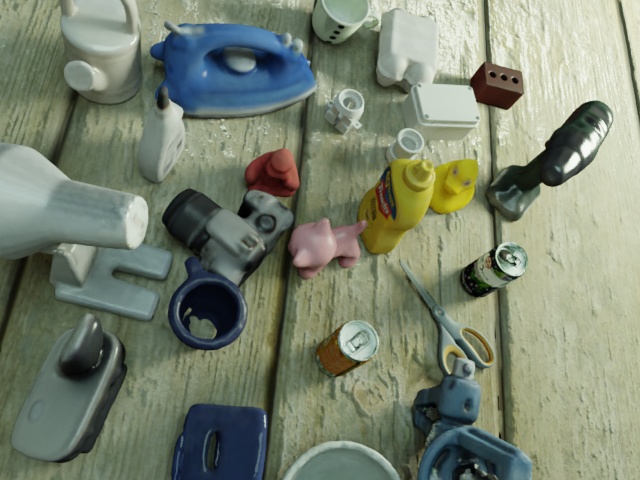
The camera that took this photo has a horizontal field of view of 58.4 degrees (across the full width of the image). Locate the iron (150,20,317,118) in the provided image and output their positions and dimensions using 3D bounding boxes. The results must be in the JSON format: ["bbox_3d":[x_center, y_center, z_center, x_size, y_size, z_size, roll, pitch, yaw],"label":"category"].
[{"bbox_3d":[-0.111,-0.265,0.837,0.259,0.141,0.118,-6,70,-19],"label":"iron"}]

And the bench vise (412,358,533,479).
[{"bbox_3d":[0.168,0.241,0.669,0.122,0.219,0.207,-5,70,-18],"label":"bench vise"}]

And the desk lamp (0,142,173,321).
[{"bbox_3d":[-0.272,-0.007,0.640,0.203,0.213,0.118,16,65,-10],"label":"desk lamp"}]

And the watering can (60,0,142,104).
[{"bbox_3d":[-0.287,-0.269,0.755,0.101,0.194,0.173,-7,70,-19],"label":"watering can"}]

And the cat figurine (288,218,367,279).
[{"bbox_3d":[0.007,0.003,0.775,0.128,0.117,0.067,-19,75,-23],"label":"cat figurine"}]

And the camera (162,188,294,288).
[{"bbox_3d":[-0.125,-0.020,0.754,0.137,0.100,0.143,39,63,1],"label":"camera"}]

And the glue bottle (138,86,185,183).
[{"bbox_3d":[-0.203,-0.144,0.741,0.037,0.173,0.078,29,63,-3],"label":"glue bottle"}]

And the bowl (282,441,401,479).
[{"bbox_3d":[0.017,0.324,0.670,0.168,0.074,0.167,6,67,-14],"label":"bowl"}]

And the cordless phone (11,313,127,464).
[{"bbox_3d":[-0.264,0.151,0.593,0.094,0.185,0.147,18,64,-9],"label":"cordless phone"}]

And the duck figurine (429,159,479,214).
[{"bbox_3d":[0.219,-0.098,0.900,0.077,0.086,0.105,43,63,4],"label":"duck figurine"}]

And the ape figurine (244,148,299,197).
[{"bbox_3d":[-0.062,-0.098,0.811,0.078,0.092,0.076,32,63,-2],"label":"ape figurine"}]

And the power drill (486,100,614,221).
[{"bbox_3d":[0.350,-0.114,0.878,0.075,0.208,0.230,44,63,4],"label":"power drill"}]

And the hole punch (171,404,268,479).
[{"bbox_3d":[-0.115,0.245,0.653,0.101,0.091,0.108,10,66,-13],"label":"hole punch"}]

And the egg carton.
[{"bbox_3d":[0.149,-0.325,0.982,0.107,0.069,0.150,12,65,-12],"label":"egg carton"}]

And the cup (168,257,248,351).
[{"bbox_3d":[-0.146,0.086,0.707,0.092,0.095,0.117,-17,74,-22],"label":"cup"}]
